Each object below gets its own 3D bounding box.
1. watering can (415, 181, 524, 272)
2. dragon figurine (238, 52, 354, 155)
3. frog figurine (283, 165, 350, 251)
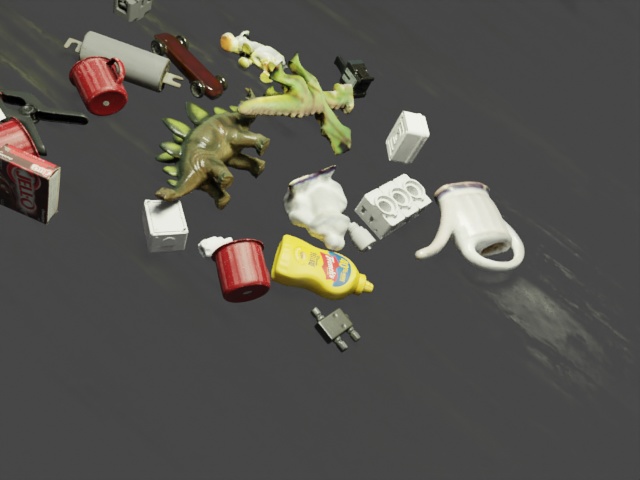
[{"bbox_3d":[0.316,-0.032,1.135,0.102,0.347,0.229,-49,-133,42],"label":"watering can"},{"bbox_3d":[-0.017,-0.293,1.182,0.242,0.419,0.120,39,-50,-7],"label":"dragon figurine"},{"bbox_3d":[0.003,-0.052,1.026,0.121,0.139,0.160,-24,-92,40],"label":"frog figurine"}]
